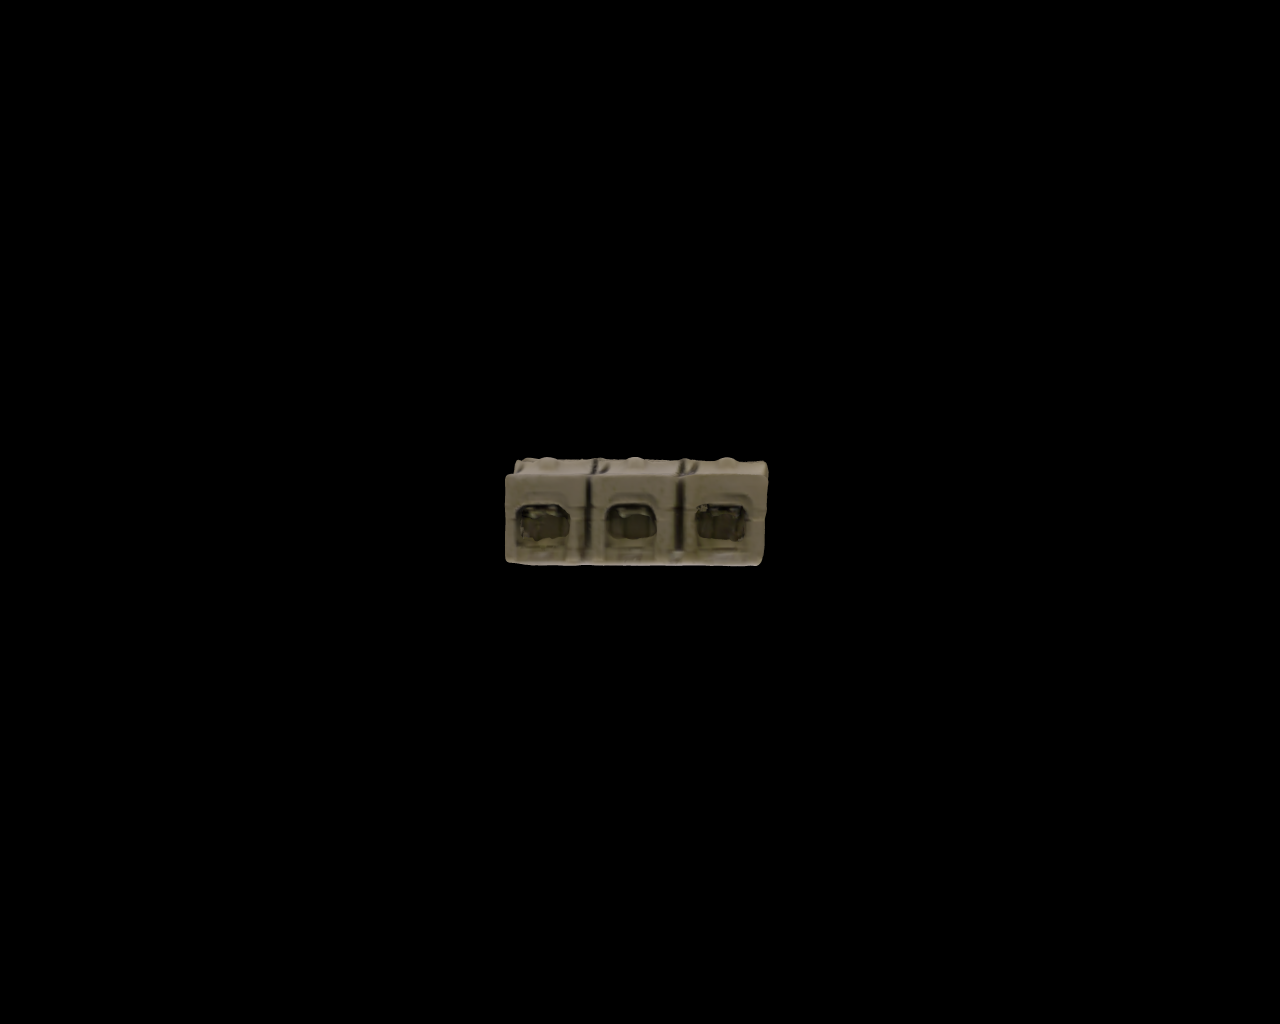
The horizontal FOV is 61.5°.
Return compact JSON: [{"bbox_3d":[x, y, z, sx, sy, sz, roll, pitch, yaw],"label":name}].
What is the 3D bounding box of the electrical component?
[{"bbox_3d":[0.001,-0.003,0.650,0.150,0.061,0.089,0,4,7],"label":"electrical component"}]
